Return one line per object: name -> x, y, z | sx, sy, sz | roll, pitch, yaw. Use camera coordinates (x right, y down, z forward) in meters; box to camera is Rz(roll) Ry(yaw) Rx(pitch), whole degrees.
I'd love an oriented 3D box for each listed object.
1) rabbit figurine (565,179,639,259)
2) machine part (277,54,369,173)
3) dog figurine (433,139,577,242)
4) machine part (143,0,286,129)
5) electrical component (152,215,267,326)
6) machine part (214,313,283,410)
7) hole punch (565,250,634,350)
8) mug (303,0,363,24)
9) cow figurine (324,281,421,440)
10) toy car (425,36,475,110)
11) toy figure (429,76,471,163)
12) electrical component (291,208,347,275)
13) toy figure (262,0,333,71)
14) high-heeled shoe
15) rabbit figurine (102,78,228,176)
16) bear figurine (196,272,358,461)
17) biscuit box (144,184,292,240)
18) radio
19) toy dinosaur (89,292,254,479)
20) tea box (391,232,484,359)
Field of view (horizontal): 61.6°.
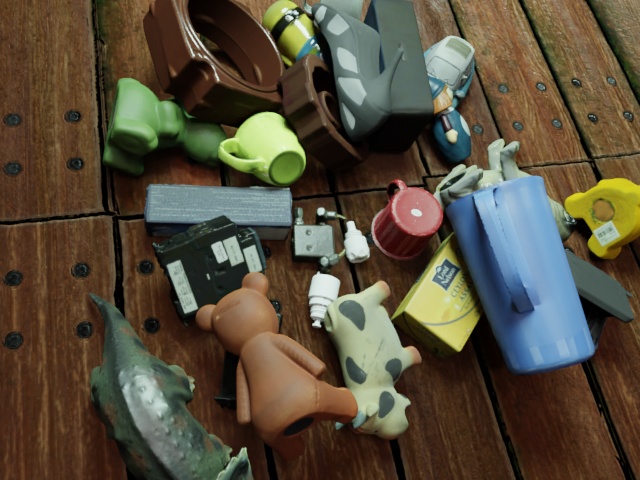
rabbit figurine -> 0.519, -0.064, 0.883 | 0.173, 0.162, 0.122 | -5, 55, -33
machine part -> 0.008, -0.188, 0.815 | 0.179, 0.056, 0.179 | 41, 34, -36
dog figurine -> 0.289, -0.041, 0.850 | 0.172, 0.121, 0.190 | -32, 101, 19
machine part -> -0.147, -0.274, 0.803 | 0.201, 0.087, 0.201 | 3, 59, -49
electrical component -> -0.139, 0.035, 0.709 | 0.134, 0.058, 0.114 | -20, 113, -20
machine part -> -0.096, 0.153, 0.707 | 0.084, 0.039, 0.139 | 20, 63, -9
hole punch -> 0.398, 0.092, 0.821 | 0.142, 0.092, 0.116 | 29, 35, 5
mug -> 0.028, -0.420, 0.943 | 0.109, 0.107, 0.081 | 23, 63, -4
cow figurine -> 0.062, 0.165, 0.705 | 0.127, 0.085, 0.195 | -18, 81, -28
toy car -> 0.222, -0.295, 0.933 | 0.109, 0.103, 0.161 | 34, 66, 3
toy figure -> 0.203, -0.203, 0.884 | 0.058, 0.064, 0.154 | -30, 106, -15
electrical component -> -0.002, -0.001, 0.789 | 0.078, 0.045, 0.102 | 8, 65, -10
toy figure -> -0.020, -0.325, 0.902 | 0.082, 0.089, 0.180 | -37, 76, -31
high-heeled shoe -> 0.033, -0.258, 0.816 | 0.086, 0.145, 0.249 | 9, 30, -43
rabbit figurine -> -0.220, -0.162, 0.795 | 0.170, 0.121, 0.159 | 12, 56, -27
bear figurine -> -0.061, 0.147, 0.649 | 0.120, 0.131, 0.196 | -38, 52, 3
biscuit box -> -0.144, -0.039, 0.767 | 0.203, 0.059, 0.063 | 2, 68, -12
radio -> 0.114, -0.264, 0.880 | 0.073, 0.131, 0.229 | 1, 66, -12
toy dinosaur -> -0.172, 0.202, 0.585 | 0.131, 0.192, 0.405 | -37, 80, -25
tea box -> 0.191, 0.076, 0.784 | 0.098, 0.068, 0.169 | 36, 66, 3
